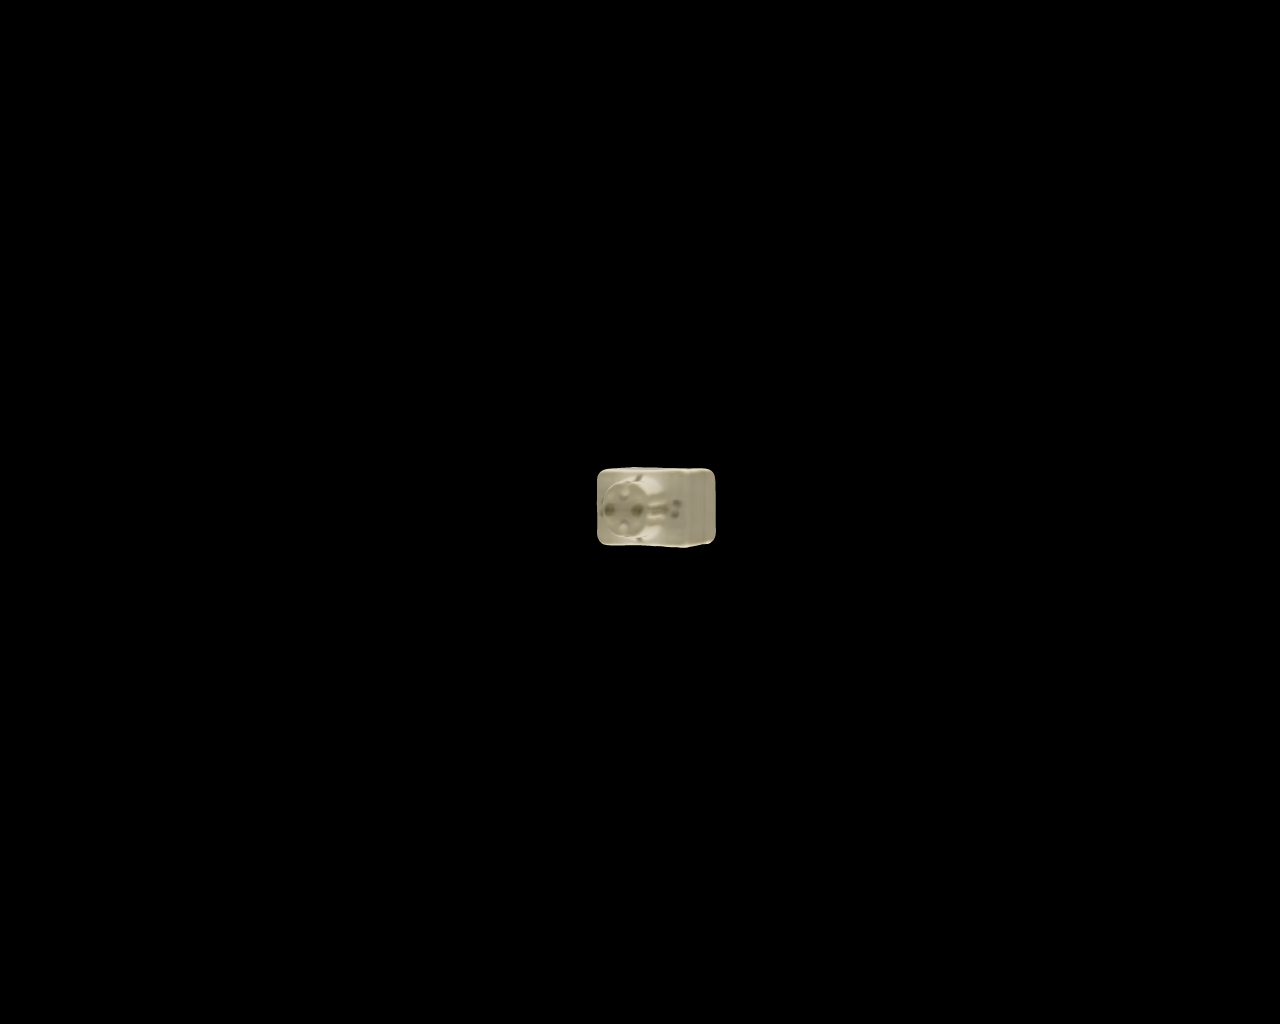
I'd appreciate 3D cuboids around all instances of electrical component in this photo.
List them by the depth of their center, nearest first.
[{"bbox_3d":[0.001,-0.003,0.650,0.066,0.047,0.077,2,4,31],"label":"electrical component"}]
